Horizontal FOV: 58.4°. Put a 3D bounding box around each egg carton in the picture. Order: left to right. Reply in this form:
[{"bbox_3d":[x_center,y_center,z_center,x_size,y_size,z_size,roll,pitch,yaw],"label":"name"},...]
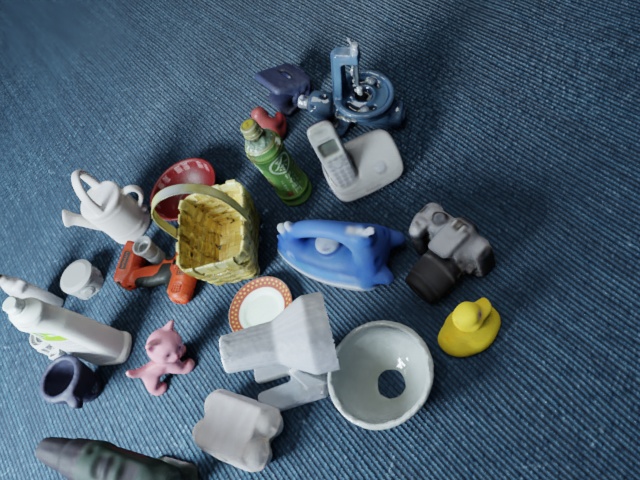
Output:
[{"bbox_3d":[-0.136,0.311,0.938,0.149,0.070,0.107,9,66,28],"label":"egg carton"}]

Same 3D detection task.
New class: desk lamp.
[{"bbox_3d":[-0.048,0.180,0.885,0.203,0.214,0.118,-22,55,11],"label":"desk lamp"}]

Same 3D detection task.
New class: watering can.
[{"bbox_3d":[-0.469,-0.073,1.231,0.173,0.195,0.100,-44,54,-5],"label":"watering can"}]

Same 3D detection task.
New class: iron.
[{"bbox_3d":[0.009,0.004,1.008,0.257,0.142,0.119,6,64,27],"label":"iron"}]

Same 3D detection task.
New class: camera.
[{"bbox_3d":[0.192,0.024,0.941,0.137,0.101,0.142,-46,54,-6],"label":"camera"}]

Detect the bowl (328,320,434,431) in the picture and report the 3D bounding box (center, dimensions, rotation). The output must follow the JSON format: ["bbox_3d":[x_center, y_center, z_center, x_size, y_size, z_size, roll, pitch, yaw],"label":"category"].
[{"bbox_3d":[0.100,0.215,0.886,0.167,0.075,0.167,-11,58,18],"label":"bowl"}]

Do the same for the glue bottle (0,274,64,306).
[{"bbox_3d":[-0.632,0.105,1.213,0.078,0.174,0.037,0,62,24],"label":"glue bottle"}]

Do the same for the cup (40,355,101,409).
[{"bbox_3d":[-0.455,0.281,1.081,0.092,0.095,0.117,-45,54,-6],"label":"cup"}]

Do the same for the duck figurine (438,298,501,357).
[{"bbox_3d":[0.223,0.128,0.875,0.104,0.086,0.077,-36,54,1],"label":"duck figurine"}]

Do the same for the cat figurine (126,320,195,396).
[{"bbox_3d":[-0.291,0.210,1.035,0.128,0.118,0.067,-40,54,-2],"label":"cat figurine"}]

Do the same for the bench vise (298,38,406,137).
[{"bbox_3d":[0.044,-0.283,1.111,0.207,0.220,0.121,-15,57,15],"label":"bench vise"}]

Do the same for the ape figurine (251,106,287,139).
[{"bbox_3d":[-0.117,-0.255,1.245,0.077,0.092,0.076,-13,57,17],"label":"ape figurine"}]

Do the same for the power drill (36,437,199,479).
[{"bbox_3d":[-0.292,0.364,0.890,0.228,0.209,0.075,3,63,25],"label":"power drill"}]

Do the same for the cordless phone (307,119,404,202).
[{"bbox_3d":[0.063,-0.165,1.055,0.147,0.186,0.094,-28,54,7],"label":"cordless phone"}]

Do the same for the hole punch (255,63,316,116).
[{"bbox_3d":[-0.078,-0.355,1.286,0.101,0.091,0.108,-43,54,-4],"label":"hole punch"}]
